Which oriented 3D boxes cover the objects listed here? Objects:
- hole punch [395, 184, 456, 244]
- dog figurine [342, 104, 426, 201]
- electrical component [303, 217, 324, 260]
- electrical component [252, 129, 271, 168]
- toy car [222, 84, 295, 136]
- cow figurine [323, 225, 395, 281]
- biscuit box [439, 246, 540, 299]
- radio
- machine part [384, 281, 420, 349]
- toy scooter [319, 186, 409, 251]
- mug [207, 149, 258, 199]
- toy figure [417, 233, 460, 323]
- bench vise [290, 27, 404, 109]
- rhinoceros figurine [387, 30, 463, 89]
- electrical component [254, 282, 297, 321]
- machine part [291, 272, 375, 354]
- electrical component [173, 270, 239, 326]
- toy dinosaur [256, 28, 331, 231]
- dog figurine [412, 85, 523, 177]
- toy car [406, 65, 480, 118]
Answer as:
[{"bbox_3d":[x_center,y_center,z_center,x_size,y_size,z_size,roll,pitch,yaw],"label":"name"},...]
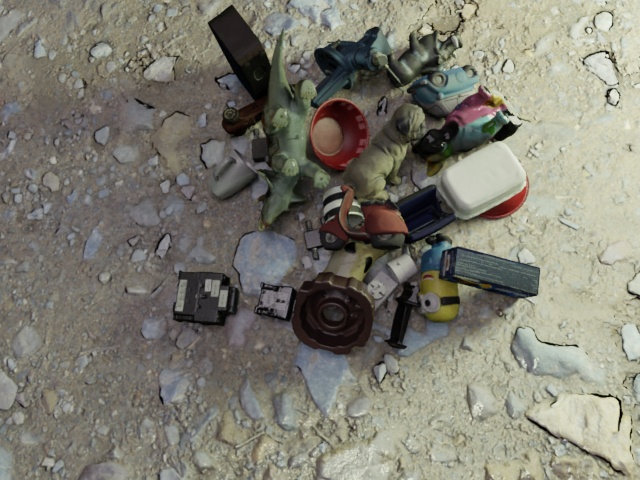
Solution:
[{"bbox_3d":[0.218,-0.040,1.137,0.142,0.115,0.092,-31,67,-4],"label":"hole punch"},{"bbox_3d":[0.131,-0.187,1.130,0.121,0.190,0.172,32,51,10],"label":"dog figurine"},{"bbox_3d":[-0.002,-0.004,1.208,0.063,0.021,0.094,-13,73,4],"label":"electrical component"},{"bbox_3d":[-0.126,-0.222,1.275,0.078,0.045,0.102,0,74,7],"label":"electrical component"},{"bbox_3d":[-0.139,-0.308,1.279,0.202,0.089,0.053,-26,72,-1],"label":"toy car"},{"bbox_3d":[0.080,0.042,1.151,0.127,0.085,0.195,24,82,12],"label":"cow figurine"},{"bbox_3d":[0.342,0.068,1.077,0.203,0.059,0.063,14,76,-15],"label":"biscuit box"},{"bbox_3d":[-0.167,-0.414,1.241,0.073,0.229,0.131,-36,75,0],"label":"radio"},{"bbox_3d":[0.173,0.157,1.115,0.039,0.084,0.138,16,91,-14],"label":"machine part"},{"bbox_3d":[0.088,-0.047,1.093,0.184,0.075,0.135,-1,78,16],"label":"toy scooter"},{"bbox_3d":[-0.211,-0.147,1.240,0.107,0.109,0.081,-44,77,8],"label":"mug"},{"bbox_3d":[0.252,0.081,1.118,0.089,0.082,0.180,11,71,-2],"label":"toy figure"},{"bbox_3d":[0.047,-0.381,1.235,0.240,0.128,0.224,-46,48,-7],"label":"bench vise"},{"bbox_3d":[0.244,-0.432,1.266,0.190,0.073,0.112,-32,71,-1],"label":"rhinoceros figurine"},{"bbox_3d":[-0.076,0.139,1.166,0.119,0.047,0.075,12,77,13],"label":"electrical component"},{"bbox_3d":[0.029,0.149,1.101,0.179,0.056,0.179,4,113,10],"label":"machine part"},{"bbox_3d":[-0.251,0.130,1.189,0.134,0.058,0.115,5,77,9],"label":"electrical component"},{"bbox_3d":[-0.077,-0.224,1.152,0.131,0.192,0.404,-8,103,-27],"label":"toy dinosaur"},{"bbox_3d":[0.315,-0.233,1.191,0.219,0.191,0.108,-37,73,33],"label":"dog figurine"},{"bbox_3d":[0.286,-0.331,1.225,0.162,0.109,0.102,-16,98,-14],"label":"toy car"}]
